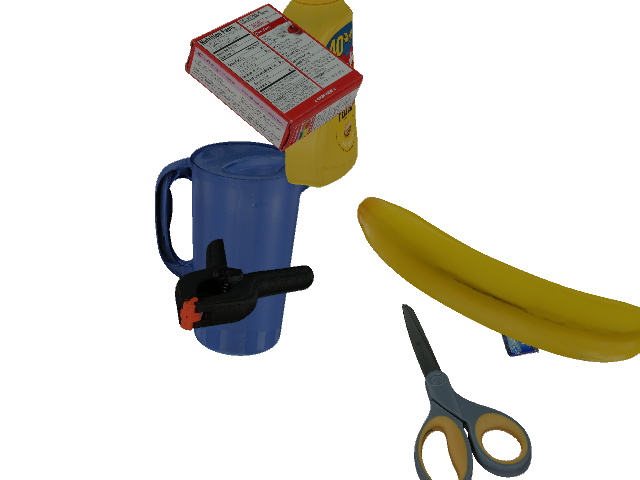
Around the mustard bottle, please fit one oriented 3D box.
[{"bbox_3d":[-0.001,-0.150,0.931,0.058,0.192,0.096,10,31,22],"label":"mustard bottle"}]

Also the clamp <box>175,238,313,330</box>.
[{"bbox_3d":[-0.097,0.041,1.055,0.120,0.039,0.171,15,20,29],"label":"clamp"}]

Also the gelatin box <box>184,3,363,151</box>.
[{"bbox_3d":[-0.030,-0.106,0.681,0.089,0.030,0.073,40,50,16],"label":"gelatin box"}]

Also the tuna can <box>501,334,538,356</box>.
[{"bbox_3d":[0.222,0.088,1.210,0.034,0.086,0.086,-12,-3,14],"label":"tuna can"}]

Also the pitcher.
[{"bbox_3d":[-0.104,0.010,1.276,0.149,0.243,0.144,21,27,31],"label":"pitcher"}]

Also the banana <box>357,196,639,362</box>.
[{"bbox_3d":[0.098,0.025,0.592,0.198,0.037,0.069,23,19,19],"label":"banana"}]

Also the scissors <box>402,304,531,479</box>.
[{"bbox_3d":[0.112,0.119,0.841,0.096,0.016,0.201,-2,40,7],"label":"scissors"}]
